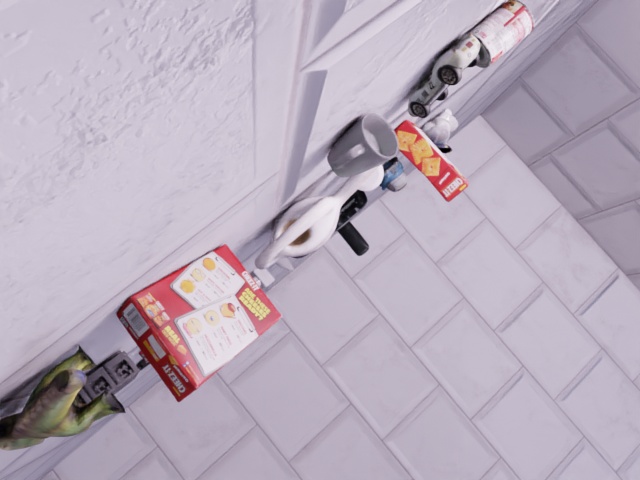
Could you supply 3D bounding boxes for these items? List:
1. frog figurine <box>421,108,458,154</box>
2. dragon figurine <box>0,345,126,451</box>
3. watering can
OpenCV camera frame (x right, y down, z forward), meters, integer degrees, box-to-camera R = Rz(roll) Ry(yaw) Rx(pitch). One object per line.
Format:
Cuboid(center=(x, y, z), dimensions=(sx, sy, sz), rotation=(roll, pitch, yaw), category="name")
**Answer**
Cuboid(center=(0.368, -0.349, 1.613), dimensions=(0.136, 0.123, 0.161), rotation=(80, 24, -76), category="frog figurine")
Cuboid(center=(-0.404, 0.250, 0.690), dimensions=(0.245, 0.123, 0.404), rotation=(-30, 171, -22), category="dragon figurine")
Cuboid(center=(0.003, -0.055, 1.099), dimensions=(0.348, 0.104, 0.224), rotation=(-41, 178, 0), category="watering can")
